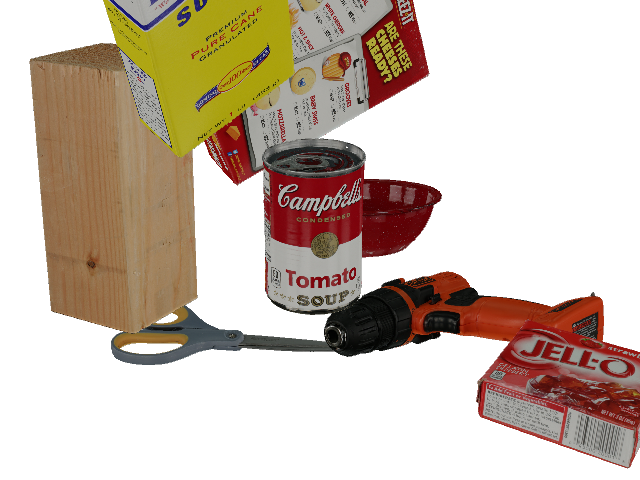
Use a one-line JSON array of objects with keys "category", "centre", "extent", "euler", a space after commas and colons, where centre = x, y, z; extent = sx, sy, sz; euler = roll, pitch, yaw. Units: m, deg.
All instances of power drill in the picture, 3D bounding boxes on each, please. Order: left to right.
[{"category": "power drill", "centre": [0.120, 0.069, 0.870], "extent": [0.188, 0.057, 0.184], "euler": [10, 17, 38]}]

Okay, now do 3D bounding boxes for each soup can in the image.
[{"category": "soup can", "centre": [-0.005, -0.010, 0.718], "extent": [0.068, 0.102, 0.068], "euler": [0, 24, 0]}]

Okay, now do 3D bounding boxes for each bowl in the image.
[{"category": "bowl", "centre": [0.041, -0.021, 1.073], "extent": [0.162, 0.055, 0.162], "euler": [-2, 14, 0]}]

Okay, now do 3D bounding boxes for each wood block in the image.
[{"category": "wood block", "centre": [-0.161, -0.044, 0.845], "extent": [0.091, 0.206, 0.090], "euler": [12, 23, 27]}]

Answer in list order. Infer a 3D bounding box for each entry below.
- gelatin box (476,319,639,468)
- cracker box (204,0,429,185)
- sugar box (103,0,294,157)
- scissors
[{"category": "gelatin box", "centre": [0.142, 0.082, 0.596], "extent": [0.089, 0.030, 0.073], "euler": [16, 31, 26]}, {"category": "cracker box", "centre": [-0.022, -0.173, 0.943], "extent": [0.213, 0.164, 0.072], "euler": [-32, 44, -12]}, {"category": "sugar box", "centre": [-0.063, -0.128, 0.557], "extent": [0.093, 0.048, 0.176], "euler": [-40, -21, -17]}, {"category": "scissors", "centre": [-0.091, 0.081, 0.981], "extent": [0.201, 0.016, 0.096], "euler": [-4, 33, -11]}]
